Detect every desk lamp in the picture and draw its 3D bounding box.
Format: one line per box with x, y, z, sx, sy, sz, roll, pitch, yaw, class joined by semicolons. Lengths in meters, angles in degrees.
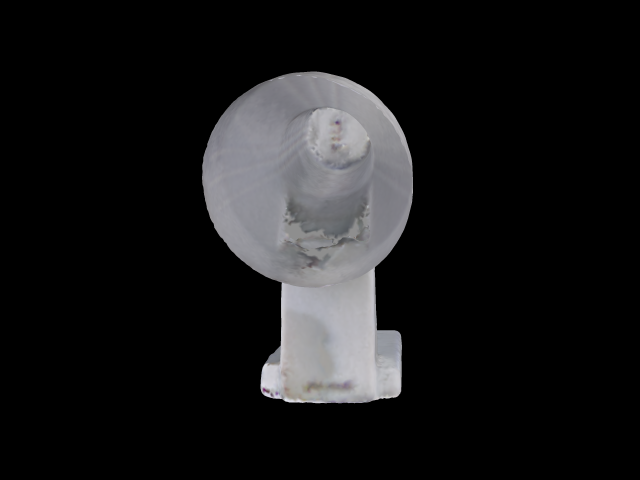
0.004;0.001;0.400;0.117;0.213;0.203;1;5;8;desk lamp
